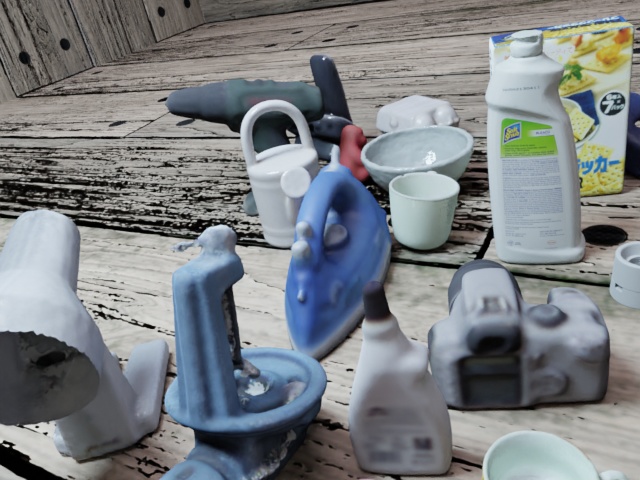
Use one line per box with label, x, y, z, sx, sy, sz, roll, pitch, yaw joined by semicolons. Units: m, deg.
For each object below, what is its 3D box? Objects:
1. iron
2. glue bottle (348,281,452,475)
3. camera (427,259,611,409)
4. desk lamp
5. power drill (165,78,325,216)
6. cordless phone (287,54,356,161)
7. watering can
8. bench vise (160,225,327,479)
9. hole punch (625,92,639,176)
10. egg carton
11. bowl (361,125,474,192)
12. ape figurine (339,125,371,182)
iron;0.006;0.002;0.646;0.118;0.142;0.258;-3;31;17
glue bottle;0.052;0.102;0.419;0.078;0.173;0.037;-3;30;16
camera;0.168;0.067;0.512;0.143;0.101;0.137;-6;30;12
desk lamp;-0.225;0.093;0.501;0.118;0.214;0.203;-13;29;-2
power drill;-0.098;-0.149;0.883;0.229;0.209;0.075;-14;29;-3
cordless phone;-0.004;-0.250;1.048;0.147;0.185;0.094;14;39;38
watering can;-0.045;-0.093;0.779;0.101;0.194;0.172;-29;33;-27
bench vise;-0.062;0.115;0.394;0.121;0.220;0.207;-7;30;10
hole punch;0.444;-0.150;0.797;0.109;0.091;0.100;-27;32;-25
egg carton;0.172;-0.211;1.031;0.107;0.069;0.149;-26;32;-22
bowl;0.148;-0.109;0.856;0.167;0.075;0.167;-9;29;6
ape figurine;0.058;-0.143;0.932;0.076;0.092;0.077;-20;30;-13
